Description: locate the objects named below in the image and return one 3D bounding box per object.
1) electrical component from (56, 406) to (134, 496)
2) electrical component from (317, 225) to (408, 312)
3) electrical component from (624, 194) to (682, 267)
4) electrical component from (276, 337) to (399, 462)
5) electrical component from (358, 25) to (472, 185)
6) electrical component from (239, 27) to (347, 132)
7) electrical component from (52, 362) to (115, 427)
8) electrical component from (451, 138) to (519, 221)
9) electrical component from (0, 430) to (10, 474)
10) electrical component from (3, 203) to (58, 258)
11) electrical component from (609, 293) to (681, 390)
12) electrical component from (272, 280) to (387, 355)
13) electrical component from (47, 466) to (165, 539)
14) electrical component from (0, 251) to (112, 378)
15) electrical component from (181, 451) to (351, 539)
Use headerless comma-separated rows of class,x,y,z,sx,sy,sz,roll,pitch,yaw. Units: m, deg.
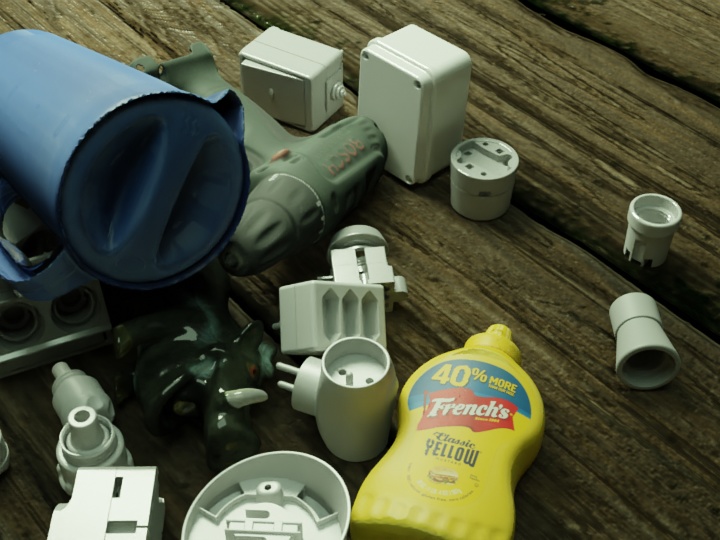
electrical component,-0.171,0.112,0.682,0.048,0.062,0.048,0,44,0
electrical component,0.000,0.000,0.813,0.066,0.048,0.055,-4,51,-5
electrical component,0.229,-0.030,0.845,0.040,0.046,0.040,0,44,0
electrical component,-0.019,0.080,0.706,0.079,0.077,0.044,16,46,17
electrical component,0.043,-0.138,0.909,0.057,0.113,0.078,-32,53,-33
electrical component,-0.058,-0.169,0.977,0.096,0.061,0.061,23,48,22
electrical component,-0.193,0.085,0.730,0.035,0.035,0.061,-24,46,-24
electrical component,0.101,-0.074,0.889,0.055,0.047,0.055,0,44,0
electrical component,-0.246,0.108,0.685,0.035,0.061,0.035,0,44,0
electrical component,-0.270,-0.023,0.838,0.064,0.042,0.081,22,47,26
electrical component,0.200,0.048,0.769,0.044,0.044,0.065,1,39,1
electrical component,-0.031,0.037,0.760,0.066,0.077,0.047,4,79,-41
electrical component,-0.150,0.165,0.635,0.056,0.050,0.089,0,44,-1
electrical component,-0.247,0.030,0.764,0.121,0.078,0.063,-17,25,-18
electrical component,-0.055,0.159,0.633,0.099,0.064,0.099,0,44,0
